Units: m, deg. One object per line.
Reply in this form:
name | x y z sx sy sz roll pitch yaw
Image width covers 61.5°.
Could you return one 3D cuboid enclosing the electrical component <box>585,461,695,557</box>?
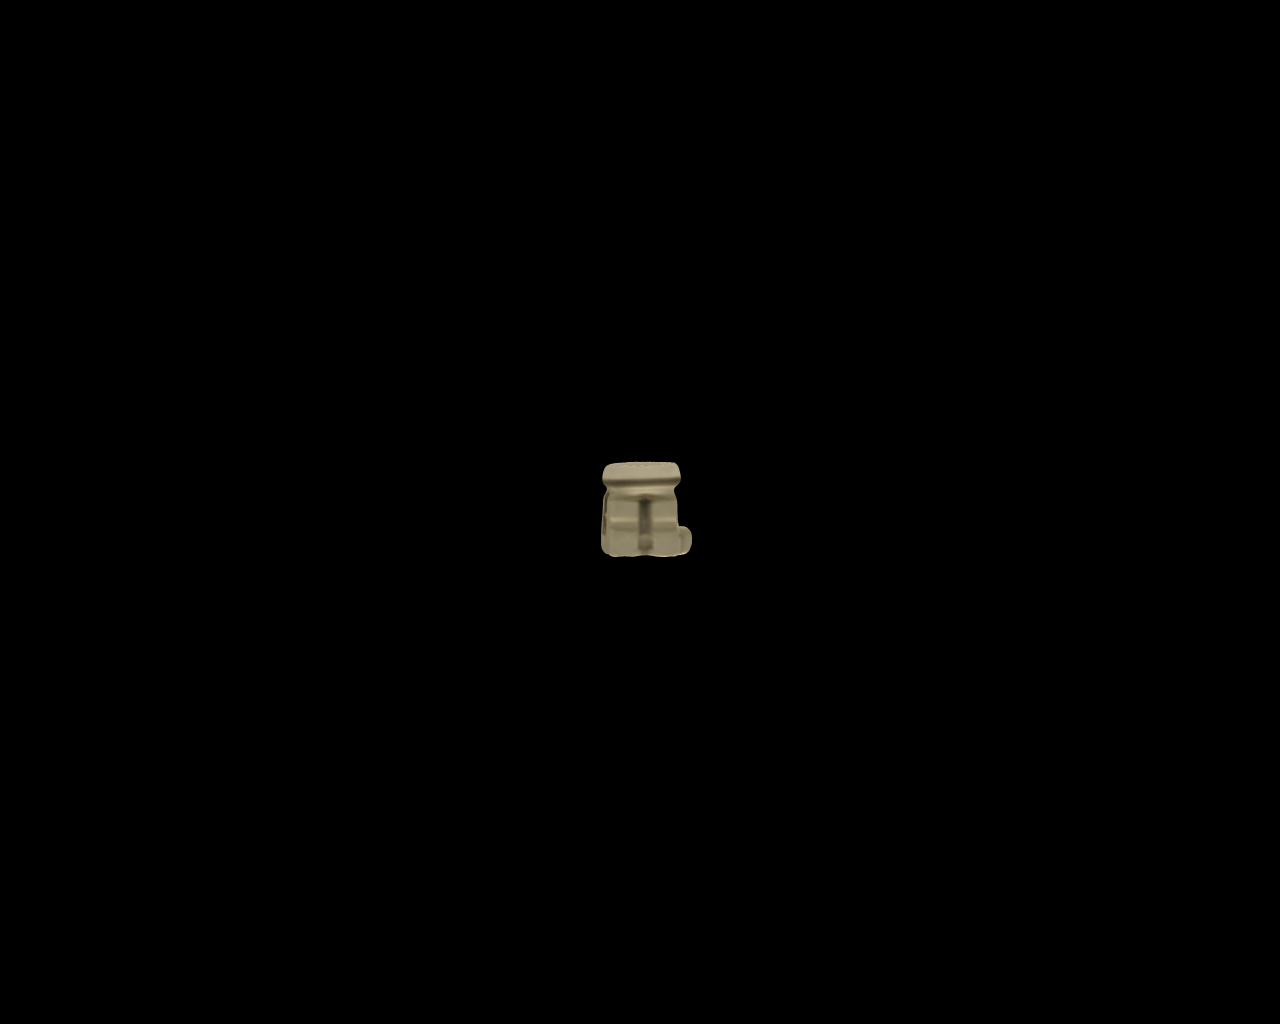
electrical component | 0.001 -0.003 0.650 0.066 0.055 0.048 -1 4 -11
